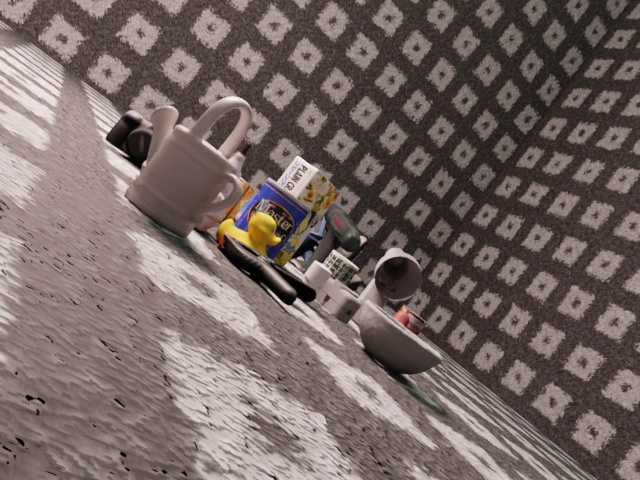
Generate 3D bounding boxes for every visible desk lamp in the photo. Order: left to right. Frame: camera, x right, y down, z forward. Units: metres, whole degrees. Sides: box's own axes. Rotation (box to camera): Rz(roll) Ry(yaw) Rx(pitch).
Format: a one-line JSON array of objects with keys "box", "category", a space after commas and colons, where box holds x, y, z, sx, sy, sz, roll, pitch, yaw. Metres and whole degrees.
[{"box": [0.162, 0.117, 1.495, 0.118, 0.213, 0.203, 37, 0, -9], "category": "desk lamp"}]

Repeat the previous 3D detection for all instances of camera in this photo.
[{"box": [-0.357, -0.207, 1.170, 0.143, 0.101, 0.137, 37, 1, -6], "category": "camera"}]

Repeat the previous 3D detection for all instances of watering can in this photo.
[{"box": [-0.166, -0.114, 0.764, 0.173, 0.194, 0.101, 37, 0, -1], "category": "watering can"}]

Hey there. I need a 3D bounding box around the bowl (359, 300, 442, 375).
[{"box": [0.127, 0.183, 1.000, 0.167, 0.074, 0.167, 37, 1, 0], "category": "bowl"}]

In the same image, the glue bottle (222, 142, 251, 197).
[{"box": [-0.192, -0.125, 1.153, 0.037, 0.173, 0.078, 38, 0, 20], "category": "glue bottle"}]

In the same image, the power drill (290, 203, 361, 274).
[{"box": [0.015, 0.006, 1.584, 0.076, 0.208, 0.228, 37, 1, -34], "category": "power drill"}]

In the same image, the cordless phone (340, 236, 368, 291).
[{"box": [0.081, 0.071, 1.639, 0.094, 0.185, 0.147, 37, 1, -30], "category": "cordless phone"}]

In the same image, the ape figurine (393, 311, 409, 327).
[{"box": [0.161, 0.196, 1.239, 0.077, 0.092, 0.076, 38, 1, 43], "category": "ape figurine"}]

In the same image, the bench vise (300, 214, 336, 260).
[{"box": [-0.004, -0.018, 1.789, 0.208, 0.219, 0.121, 37, 0, -9], "category": "bench vise"}]

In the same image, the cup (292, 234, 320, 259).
[{"box": [-0.058, 0.021, 1.631, 0.118, 0.095, 0.091, 37, 0, -3], "category": "cup"}]

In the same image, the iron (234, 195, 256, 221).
[{"box": [-0.134, -0.065, 1.512, 0.119, 0.141, 0.257, 37, 1, -26], "category": "iron"}]

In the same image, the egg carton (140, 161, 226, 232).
[{"box": [-0.220, -0.079, 0.924, 0.151, 0.069, 0.107, 37, 1, -16], "category": "egg carton"}]

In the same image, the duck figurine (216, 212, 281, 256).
[{"box": [-0.114, -0.009, 0.964, 0.105, 0.086, 0.077, 37, 0, -18], "category": "duck figurine"}]
